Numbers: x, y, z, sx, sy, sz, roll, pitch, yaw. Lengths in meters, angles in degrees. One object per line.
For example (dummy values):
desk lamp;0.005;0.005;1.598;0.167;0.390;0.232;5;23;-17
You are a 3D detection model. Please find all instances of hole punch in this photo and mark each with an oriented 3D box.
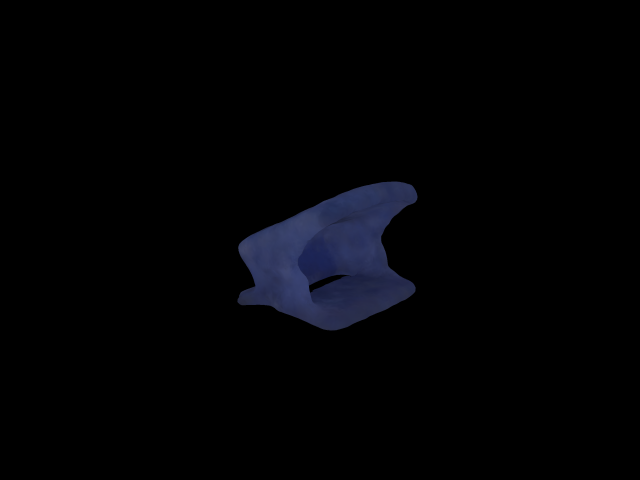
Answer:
hole punch;0.004;0.001;0.400;0.100;0.091;0.109;14;22;40
